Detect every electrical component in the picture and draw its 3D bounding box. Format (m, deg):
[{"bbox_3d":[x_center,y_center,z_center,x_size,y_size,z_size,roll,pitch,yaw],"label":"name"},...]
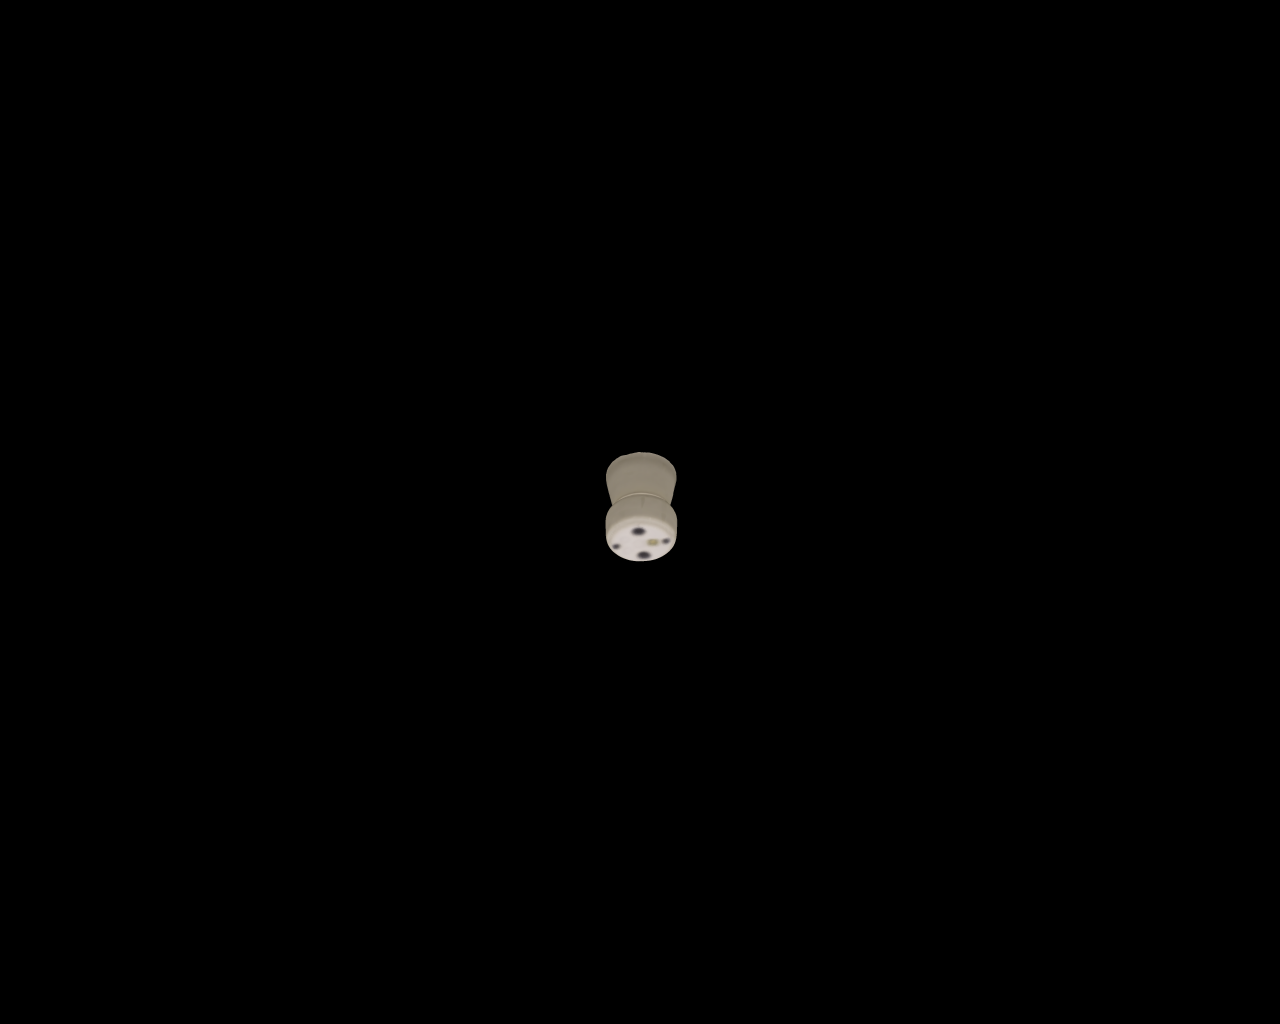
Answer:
[{"bbox_3d":[0.001,-0.003,0.650,0.045,0.055,0.044,0,-40,0],"label":"electrical component"}]
